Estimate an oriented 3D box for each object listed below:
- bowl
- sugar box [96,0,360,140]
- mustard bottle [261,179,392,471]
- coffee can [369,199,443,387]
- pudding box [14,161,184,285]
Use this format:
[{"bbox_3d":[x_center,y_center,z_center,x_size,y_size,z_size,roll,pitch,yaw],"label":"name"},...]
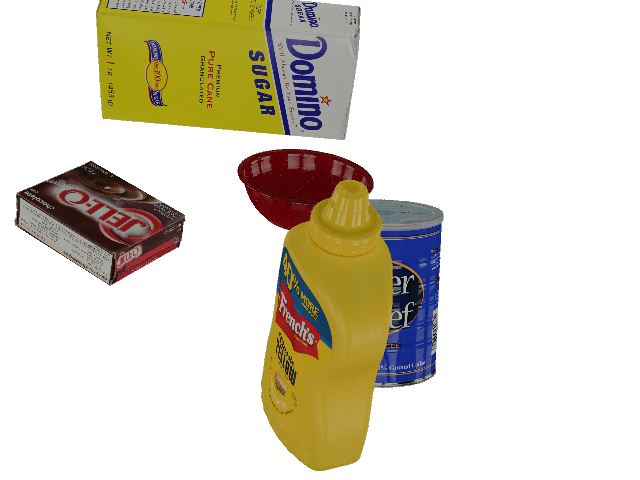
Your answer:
[{"bbox_3d":[-0.020,-0.054,1.263,0.162,0.055,0.162,6,26,-3],"label":"bowl"},{"bbox_3d":[-0.064,-0.123,0.745,0.176,0.048,0.093,6,-45,-1],"label":"sugar box"},{"bbox_3d":[0.005,0.045,0.647,0.058,0.192,0.096,-8,42,-22],"label":"mustard bottle"},{"bbox_3d":[0.051,0.042,0.914,0.103,0.140,0.103,1,12,0],"label":"coffee can"},{"bbox_3d":[-0.186,-0.017,0.900,0.114,0.039,0.089,27,33,22],"label":"pudding box"}]
